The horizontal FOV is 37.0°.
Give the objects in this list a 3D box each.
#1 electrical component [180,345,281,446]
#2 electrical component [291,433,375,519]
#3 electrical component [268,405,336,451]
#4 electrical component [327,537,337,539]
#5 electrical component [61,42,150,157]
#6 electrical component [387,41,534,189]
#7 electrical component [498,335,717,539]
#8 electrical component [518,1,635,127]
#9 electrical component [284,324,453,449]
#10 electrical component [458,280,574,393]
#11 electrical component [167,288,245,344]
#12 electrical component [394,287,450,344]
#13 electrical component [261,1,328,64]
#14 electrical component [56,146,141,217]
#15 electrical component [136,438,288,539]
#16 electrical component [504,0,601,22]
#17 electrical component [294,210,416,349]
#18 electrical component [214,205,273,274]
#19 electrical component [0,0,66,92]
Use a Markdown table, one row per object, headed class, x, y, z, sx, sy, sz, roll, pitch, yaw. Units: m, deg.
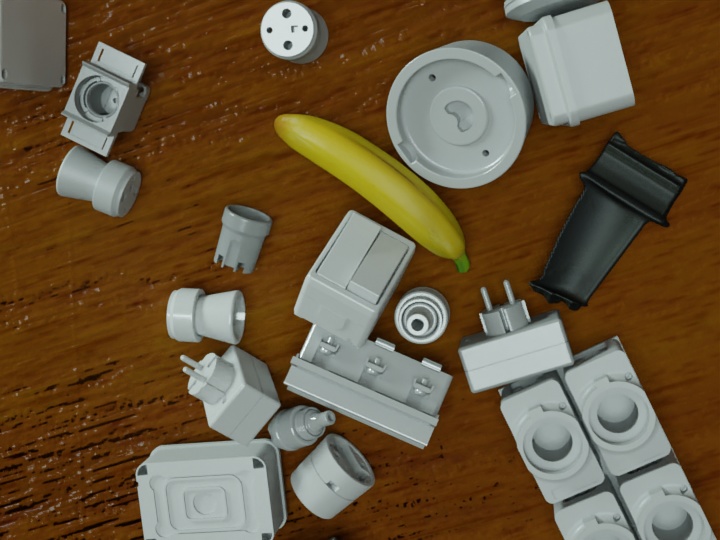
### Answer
| class | x | y | z | sx | sy | sz | roll | pitch | yaw |
| --- | --- | --- | --- | --- | --- | --- | --- | --- | --- |
| electrical component | -0.112 | 0.092 | 0.867 | 0.077 | 0.065 | 0.047 | 34 | 102 | -27 |
| electrical component | -0.024 | 0.171 | 0.885 | 0.055 | 0.055 | 0.047 | 46 | 105 | 1 |
| electrical component | -0.045 | 0.127 | 0.881 | 0.061 | 0.035 | 0.035 | -23 | 94 | 40 |
| electrical component | -0.049 | 0.262 | 0.875 | 0.108 | 0.108 | 0.060 | -39 | 84 | 11 |
| electrical component | -0.201 | -0.136 | 0.865 | 0.042 | 0.064 | 0.081 | 27 | 100 | 5 |
| electrical component | 0.081 | -0.123 | 0.823 | 0.108 | 0.060 | 0.108 | 9 | 117 | 19 |
| electrical component | 0.197 | 0.162 | 0.848 | 0.105 | 0.060 | 0.186 | -26 | 93 | 11 |
| electrical component | 0.155 | -0.148 | 0.786 | 0.057 | 0.113 | 0.078 | -16 | 97 | 7 |
| electrical component | 0.008 | 0.089 | 0.863 | 0.121 | 0.078 | 0.063 | 23 | 78 | 5 |
| electrical component | 0.118 | 0.046 | 0.851 | 0.083 | 0.047 | 0.075 | -18 | 94 | 10 |
| electrical component | -0.127 | 0.038 | 0.886 | 0.055 | 0.045 | 0.045 | 2 | 98 | 8 |
| electrical component | 0.048 | 0.038 | 0.852 | 0.043 | 0.062 | 0.043 | 1 | 98 | 8 |
| electrical component | -0.051 | -0.185 | 0.841 | 0.045 | 0.055 | 0.045 | 1 | 97 | 8 |
| electrical component | -0.215 | -0.072 | 0.885 | 0.055 | 0.045 | 0.045 | 22 | 100 | 4 |
| electrical component | -0.122 | 0.186 | 0.898 | 0.113 | 0.057 | 0.078 | -5 | 97 | 9 |
| electrical component | 0.143 | -0.218 | 0.797 | 0.080 | 0.080 | 0.051 | -13 | 90 | 10 |
| electrical component | 0.000 | 0.000 | 0.841 | 0.062 | 0.096 | 0.061 | 28 | 142 | 4 |
| electrical component | -0.097 | -0.025 | 0.878 | 0.040 | 0.040 | 0.046 | 20 | 106 | 5 |
| electrical component | -0.282 | -0.182 | 0.846 | 0.057 | 0.113 | 0.078 | 4 | 98 | 11 |
